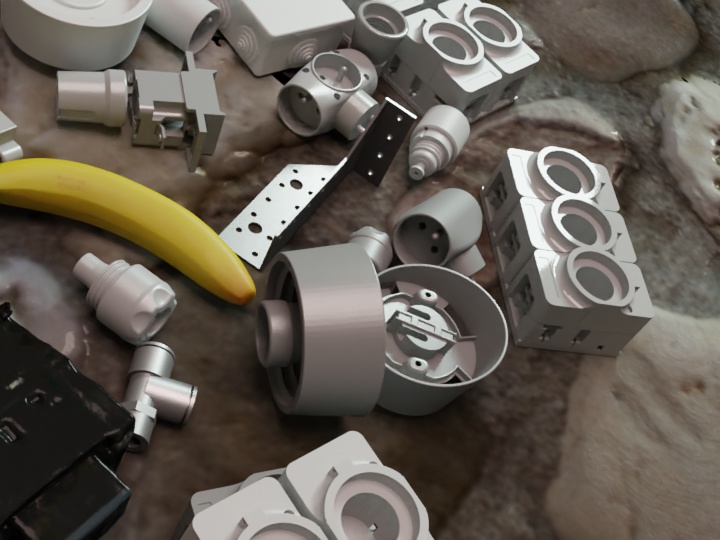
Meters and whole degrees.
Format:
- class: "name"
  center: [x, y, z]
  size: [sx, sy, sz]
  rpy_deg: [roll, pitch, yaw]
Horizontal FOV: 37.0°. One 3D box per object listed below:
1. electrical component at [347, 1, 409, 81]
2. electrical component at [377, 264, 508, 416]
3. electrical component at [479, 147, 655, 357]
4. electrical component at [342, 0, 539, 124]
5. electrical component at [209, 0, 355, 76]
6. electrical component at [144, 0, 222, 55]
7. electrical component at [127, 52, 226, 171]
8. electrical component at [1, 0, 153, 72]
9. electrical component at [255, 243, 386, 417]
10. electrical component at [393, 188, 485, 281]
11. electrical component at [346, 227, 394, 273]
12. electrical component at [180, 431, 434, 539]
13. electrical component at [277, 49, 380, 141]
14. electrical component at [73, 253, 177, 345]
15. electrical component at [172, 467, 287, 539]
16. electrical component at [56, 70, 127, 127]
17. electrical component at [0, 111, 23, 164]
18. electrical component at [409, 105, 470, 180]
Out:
- class: "electrical component"
  center: [0.008, -0.180, 0.879]
  size: [0.044, 0.065, 0.044]
  rpy_deg: [13, 49, -16]
- class: "electrical component"
  center: [0.039, 0.045, 0.708]
  size: [0.099, 0.064, 0.099]
  rpy_deg: [16, 49, -19]
- class: "electrical component"
  center: [0.156, -0.017, 0.817]
  size: [0.089, 0.061, 0.150]
  rpy_deg: [8, 51, -20]
- class: "electrical component"
  center: [0.053, -0.214, 0.931]
  size: [0.105, 0.060, 0.186]
  rpy_deg: [-30, 70, -39]
- class: "electrical component"
  center: [-0.068, -0.209, 0.878]
  size: [0.100, 0.048, 0.099]
  rpy_deg: [-22, 65, -37]
- class: "electrical component"
  center: [-0.154, -0.208, 0.841]
  size: [0.081, 0.043, 0.043]
  rpy_deg: [36, 47, 6]
- class: "electrical component"
  center: [-0.135, -0.116, 0.775]
  size: [0.064, 0.042, 0.081]
  rpy_deg: [2, 53, -22]
- class: "electrical component"
  center: [-0.211, -0.193, 0.790]
  size: [0.108, 0.060, 0.108]
  rpy_deg: [13, 49, -15]
- class: "electrical component"
  center: [-0.031, 0.038, 0.658]
  size: [0.060, 0.108, 0.108]
  rpy_deg: [-2, 54, -19]
- class: "electrical component"
  center: [0.065, -0.014, 0.780]
  size: [0.079, 0.044, 0.077]
  rpy_deg: [62, 28, -5]
- class: "electrical component"
  center: [0.000, 0.000, 0.749]
  size: [0.035, 0.035, 0.061]
  rpy_deg: [28, 49, -2]
- class: "electrical component"
  center: [0.004, 0.181, 0.511]
  size: [0.105, 0.060, 0.186]
  rpy_deg: [-23, 69, -36]
- class: "electrical component"
  center: [-0.012, -0.128, 0.842]
  size: [0.079, 0.044, 0.077]
  rpy_deg: [41, 47, 9]
- class: "electrical component"
  center: [-0.148, 0.014, 0.662]
  size: [0.062, 0.043, 0.043]
  rpy_deg: [35, 47, 8]
- class: "electrical component"
  center: [-0.050, 0.145, 0.592]
  size: [0.089, 0.055, 0.050]
  rpy_deg: [-6, 56, -29]
- class: "electrical component"
  center: [-0.189, -0.122, 0.757]
  size: [0.046, 0.040, 0.040]
  rpy_deg: [0, 53, -19]
- class: "electrical component"
  center: [-0.260, -0.084, 0.689]
  size: [0.066, 0.048, 0.055]
  rpy_deg: [42, 40, 11]
- class: "electrical component"
  center: [0.058, -0.098, 0.852]
  size: [0.040, 0.040, 0.078]
  rpy_deg: [31, 47, 1]
